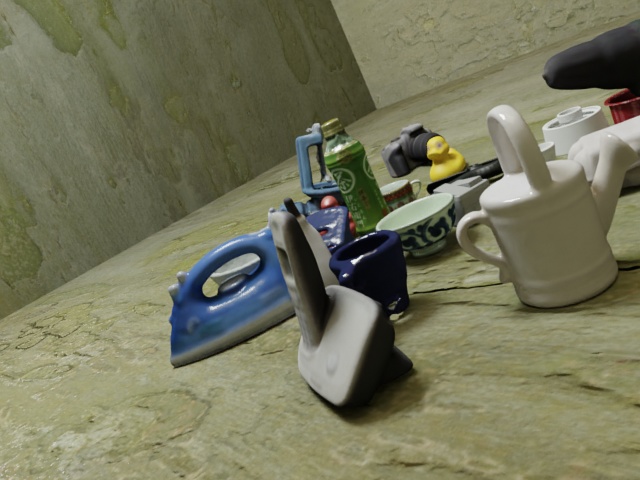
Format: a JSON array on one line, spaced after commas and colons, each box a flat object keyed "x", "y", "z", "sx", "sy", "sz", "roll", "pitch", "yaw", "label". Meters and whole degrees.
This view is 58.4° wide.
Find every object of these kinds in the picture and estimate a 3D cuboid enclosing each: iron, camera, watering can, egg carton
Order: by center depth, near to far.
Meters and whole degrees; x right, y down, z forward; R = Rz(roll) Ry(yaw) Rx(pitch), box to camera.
[{"x": 0.216, "y": -0.045, "z": 0.559, "sx": 0.173, "sy": 0.194, "sz": 0.100, "roll": -29, "pitch": 14, "yaw": -12, "label": "watering can"}, {"x": 0.401, "y": -0.112, "z": 0.744, "sx": 0.150, "sy": 0.069, "sz": 0.107, "roll": -20, "pitch": 15, "yaw": 22, "label": "egg carton"}, {"x": -0.137, "y": 0.072, "z": 0.865, "sx": 0.258, "sy": 0.141, "sz": 0.118, "roll": -28, "pitch": 14, "yaw": -10, "label": "iron"}, {"x": 0.235, "y": -0.228, "z": 1.401, "sx": 0.143, "sy": 0.101, "sz": 0.136, "roll": -29, "pitch": 14, "yaw": -12, "label": "camera"}]

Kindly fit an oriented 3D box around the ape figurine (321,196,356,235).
[{"x": 0.028, "y": -0.039, "z": 1.089, "sx": 0.077, "sy": 0.092, "sz": 0.076, "roll": -19, "pitch": 15, "yaw": 24, "label": "ape figurine"}]

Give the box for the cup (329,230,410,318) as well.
[{"x": 0.064, "y": 0.053, "z": 0.678, "sx": 0.091, "sy": 0.095, "sz": 0.118, "roll": -17, "pitch": 16, "yaw": 30, "label": "cup"}]

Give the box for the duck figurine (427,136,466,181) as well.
[{"x": 0.259, "y": -0.179, "z": 1.211, "sx": 0.077, "sy": 0.086, "sz": 0.105, "roll": -13, "pitch": 18, "yaw": 41, "label": "duck figurine"}]

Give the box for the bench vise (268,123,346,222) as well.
[{"x": -0.014, "y": -0.104, "z": 1.134, "sx": 0.208, "sy": 0.220, "sz": 0.121, "roll": -29, "pitch": 14, "yaw": -15, "label": "bench vise"}]

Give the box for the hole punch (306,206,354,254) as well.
[{"x": 0.009, "y": 0.003, "z": 0.966, "sx": 0.108, "sy": 0.091, "sz": 0.101, "roll": -19, "pitch": 15, "yaw": 26, "label": "hole punch"}]

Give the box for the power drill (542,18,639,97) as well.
[{"x": 0.369, "y": -0.136, "z": 0.596, "sx": 0.229, "sy": 0.208, "sz": 0.075, "roll": -24, "pitch": 14, "yaw": 5, "label": "power drill"}]

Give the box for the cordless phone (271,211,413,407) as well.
[{"x": 0.001, "y": 0.061, "z": 0.567, "sx": 0.094, "sy": 0.185, "sz": 0.147, "roll": -30, "pitch": 15, "yaw": -19, "label": "cordless phone"}]

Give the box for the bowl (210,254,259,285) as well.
[{"x": -0.110, "y": 0.052, "z": 1.032, "sx": 0.167, "sy": 0.075, "sz": 0.167, "roll": -24, "pitch": 14, "yaw": 7, "label": "bowl"}]

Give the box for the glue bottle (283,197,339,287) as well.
[{"x": -0.007, "y": 0.021, "z": 0.754, "sx": 0.037, "sy": 0.173, "sz": 0.078, "roll": -28, "pitch": 14, "yaw": -8, "label": "glue bottle"}]
